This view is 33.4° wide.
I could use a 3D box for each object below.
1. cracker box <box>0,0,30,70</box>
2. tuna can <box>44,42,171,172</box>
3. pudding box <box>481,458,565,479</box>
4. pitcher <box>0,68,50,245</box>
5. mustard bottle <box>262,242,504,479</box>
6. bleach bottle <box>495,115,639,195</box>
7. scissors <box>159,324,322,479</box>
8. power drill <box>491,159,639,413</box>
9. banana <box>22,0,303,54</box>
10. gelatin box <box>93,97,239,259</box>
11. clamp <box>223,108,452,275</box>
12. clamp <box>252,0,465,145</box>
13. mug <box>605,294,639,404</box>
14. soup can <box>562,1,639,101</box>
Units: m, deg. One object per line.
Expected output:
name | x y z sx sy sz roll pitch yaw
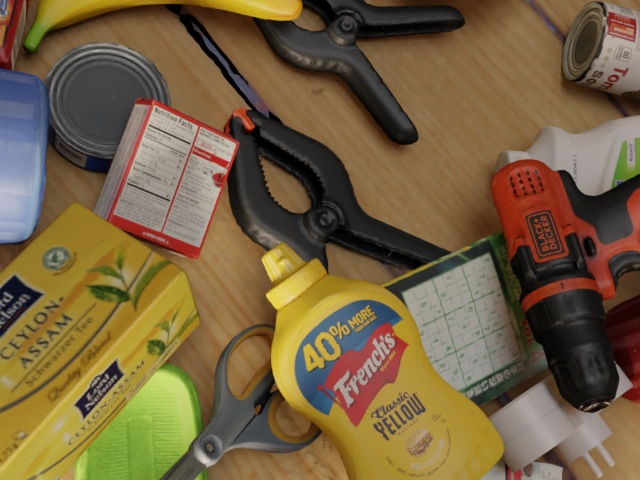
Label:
cracker box | -0.296 -0.197 0.702 0.213 0.072 0.164 11 70 -13
tuna can | -0.148 -0.090 0.735 0.086 0.034 0.086 5 72 -16
pudding box | 0.110 0.191 0.726 0.113 0.039 0.090 10 70 -12
pitcher | -0.291 -0.048 0.634 0.242 0.149 0.145 5 43 -19
mustard bottle | 0.025 0.084 0.677 0.096 0.058 0.191 -35 88 -11
bleach bottle | 0.257 -0.060 0.833 0.250 0.068 0.102 0 87 -15
scissors | -0.054 0.137 0.668 0.096 0.016 0.201 40 44 -15
power drill | 0.223 0.011 0.716 0.187 0.057 0.184 -14 65 2
banana | -0.114 -0.174 0.760 0.197 0.037 0.069 -10 78 -8
gelatin box | -0.102 -0.041 0.712 0.073 0.030 0.089 23 83 -36
clamp | -0.005 0.001 0.747 0.210 0.036 0.164 47 59 0
clamp | 0.026 -0.161 0.808 0.171 0.039 0.120 34 66 -5
mug | 0.260 0.087 0.781 0.093 0.082 0.117 -12 77 -21
soup can | 0.257 -0.148 0.860 0.102 0.069 0.068 13 70 -13
